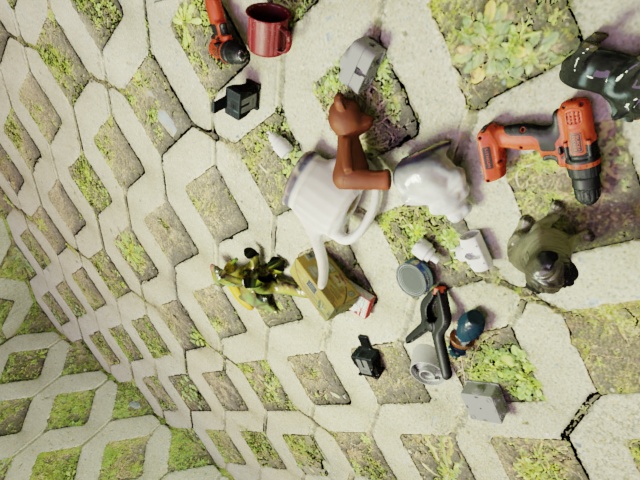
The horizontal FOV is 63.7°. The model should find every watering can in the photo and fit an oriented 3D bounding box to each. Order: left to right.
[{"bbox_3d":[0.004,-0.061,1.206,0.226,0.105,0.341,36,118,14],"label":"watering can"}]

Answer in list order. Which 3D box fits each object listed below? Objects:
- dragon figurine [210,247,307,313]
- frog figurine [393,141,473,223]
[{"bbox_3d":[-0.167,0.149,1.561,0.412,0.124,0.237,21,151,13],"label":"dragon figurine"},{"bbox_3d":[0.221,-0.100,1.003,0.136,0.124,0.159,-22,93,27],"label":"frog figurine"}]
